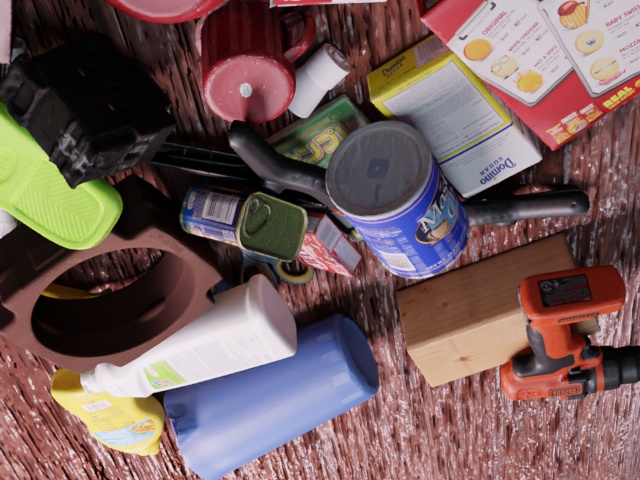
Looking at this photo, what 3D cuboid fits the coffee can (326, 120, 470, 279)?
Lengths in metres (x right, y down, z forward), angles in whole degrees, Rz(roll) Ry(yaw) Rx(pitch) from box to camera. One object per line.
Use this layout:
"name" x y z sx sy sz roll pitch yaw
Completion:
"coffee can" 0.078 -0.036 1.034 0.103 0.103 0.140 -20 148 14

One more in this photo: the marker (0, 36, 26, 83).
"marker" -0.287 -0.134 0.984 0.020 0.020 0.121 8 135 -16

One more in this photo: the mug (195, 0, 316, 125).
"mug" -0.054 -0.161 0.939 0.117 0.081 0.093 -25 134 19

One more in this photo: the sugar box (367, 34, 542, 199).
"sugar box" 0.133 -0.119 1.036 0.093 0.048 0.176 -28 136 24

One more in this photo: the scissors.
"scissors" -0.062 -0.001 1.159 0.096 0.016 0.202 -10 137 1

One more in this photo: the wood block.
"wood block" 0.203 0.083 1.228 0.206 0.090 0.090 -21 136 14

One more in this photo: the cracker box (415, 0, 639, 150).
"cracker box" 0.210 -0.198 0.942 0.164 0.072 0.213 -35 129 25

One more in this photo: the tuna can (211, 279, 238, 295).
"tuna can" -0.126 0.083 1.227 0.086 0.034 0.086 -4 137 -4

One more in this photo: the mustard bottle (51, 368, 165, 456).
"mustard bottle" -0.249 0.217 1.337 0.096 0.058 0.191 -17 136 11

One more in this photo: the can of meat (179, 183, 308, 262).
"can of meat" -0.076 -0.020 1.058 0.084 0.057 0.101 13 177 36

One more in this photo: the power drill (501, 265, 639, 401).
"power drill" 0.287 0.107 1.154 0.184 0.057 0.187 -10 138 3

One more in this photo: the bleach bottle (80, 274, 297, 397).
"bleach bottle" -0.157 0.120 1.192 0.251 0.068 0.102 -18 135 15

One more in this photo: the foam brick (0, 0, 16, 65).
"foam brick" -0.282 -0.196 0.895 0.051 0.053 0.078 5 137 -13

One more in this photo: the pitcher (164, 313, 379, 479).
"pitcher" -0.052 0.184 1.291 0.243 0.149 0.145 -27 118 16

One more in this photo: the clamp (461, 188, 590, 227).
"clamp" 0.201 -0.034 1.122 0.172 0.039 0.120 -3 179 20

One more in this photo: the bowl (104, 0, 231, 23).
"bowl" -0.129 -0.233 0.862 0.162 0.055 0.162 -1 133 -2

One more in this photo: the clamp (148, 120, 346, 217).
"clamp" -0.058 -0.066 1.034 0.165 0.036 0.209 1 165 45

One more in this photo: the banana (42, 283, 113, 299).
"banana" -0.323 0.038 1.157 0.197 0.037 0.070 29 103 -35

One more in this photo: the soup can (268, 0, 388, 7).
"soup can" 0.007 -0.229 0.884 0.102 0.068 0.068 -3 137 -4

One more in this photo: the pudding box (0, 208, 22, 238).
"pudding box" -0.310 -0.041 1.067 0.113 0.039 0.090 9 136 -16

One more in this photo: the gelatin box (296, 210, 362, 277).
"gelatin box" -0.007 0.001 1.126 0.073 0.030 0.089 13 156 39
